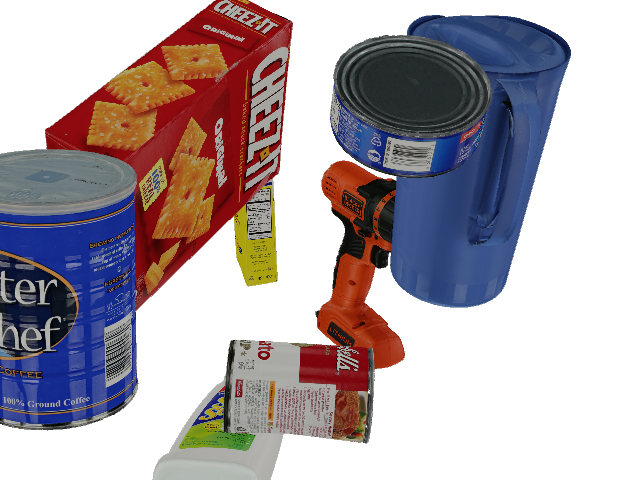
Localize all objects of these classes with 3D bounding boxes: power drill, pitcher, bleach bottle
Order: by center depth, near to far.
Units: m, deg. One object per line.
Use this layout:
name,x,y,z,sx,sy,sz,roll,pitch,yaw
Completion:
pitcher,0.129,-0.060,0.914,0.145,0.243,0.149,22,35,24
bleach bottle,-0.087,0.182,1.059,0.102,0.068,0.250,2,20,6
power drill,0.060,0.031,1.070,0.057,0.188,0.185,-9,29,-32

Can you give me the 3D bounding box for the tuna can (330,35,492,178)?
tuna can,0.048,-0.074,0.584,0.086,0.086,0.034,0,-43,-7

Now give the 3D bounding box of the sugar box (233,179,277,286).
sugar box,-0.084,-0.042,1.325,0.048,0.176,0.093,-9,24,-11

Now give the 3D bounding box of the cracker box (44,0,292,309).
cracker box,-0.108,-0.064,0.810,0.072,0.164,0.213,28,49,18

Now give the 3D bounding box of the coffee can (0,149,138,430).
coffee can,-0.161,0.027,0.639,0.103,0.140,0.103,3,21,-1

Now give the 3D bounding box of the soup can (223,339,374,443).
soup can,-0.015,0.107,0.758,0.102,0.068,0.068,4,0,-1
